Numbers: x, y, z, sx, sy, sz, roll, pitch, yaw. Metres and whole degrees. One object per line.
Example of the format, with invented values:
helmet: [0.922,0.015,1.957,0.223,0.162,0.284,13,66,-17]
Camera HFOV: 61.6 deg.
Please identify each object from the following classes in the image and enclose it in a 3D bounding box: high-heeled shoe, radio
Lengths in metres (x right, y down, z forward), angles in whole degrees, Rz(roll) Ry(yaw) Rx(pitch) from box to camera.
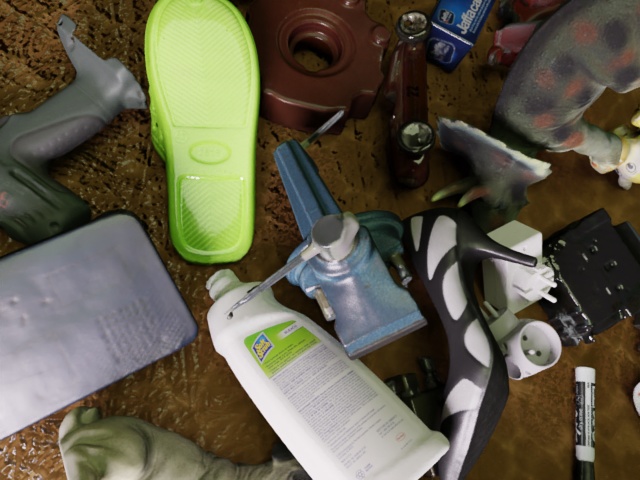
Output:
high-heeled shoe: [0.108,0.088,0.507,0.145,0.086,0.248,15,79,36]
radio: [-0.231,0.070,0.440,0.230,0.073,0.131,-26,103,-19]

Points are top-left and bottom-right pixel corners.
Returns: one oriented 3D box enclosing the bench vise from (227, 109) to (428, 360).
bench vise: [0.008,-0.007,0.478,0.129,0.223,0.241,-33,62,14]

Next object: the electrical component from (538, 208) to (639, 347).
electrical component: [0.297,0.035,0.587,0.134,0.058,0.115,-29,83,-17]

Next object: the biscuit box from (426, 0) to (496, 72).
biscuit box: [0.186,-0.305,0.667,0.063,0.059,0.202,28,70,-2]

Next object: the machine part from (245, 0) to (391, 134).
machine part: [-0.008,-0.206,0.601,0.179,0.056,0.179,3,73,-9]

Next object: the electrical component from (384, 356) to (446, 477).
electrical component: [0.093,0.170,0.513,0.078,0.045,0.102,-11,77,-44]

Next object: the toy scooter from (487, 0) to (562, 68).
toy scooter: [0.265,-0.260,0.654,0.135,0.075,0.184,-10,49,13]

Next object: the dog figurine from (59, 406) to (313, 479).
dog figurine: [-0.101,0.193,0.448,0.190,0.121,0.172,-16,80,-30]

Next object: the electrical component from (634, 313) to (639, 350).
electrical component: [0.391,0.092,0.605,0.063,0.021,0.094,29,69,-2]

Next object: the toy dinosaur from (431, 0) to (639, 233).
toy dinosaur: [0.251,-0.164,0.516,0.192,0.404,0.131,2,45,-31]

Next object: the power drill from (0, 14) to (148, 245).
power drill: [-0.286,-0.115,0.506,0.232,0.086,0.207,38,66,0]

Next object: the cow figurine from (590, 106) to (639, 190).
cow figurine: [0.402,-0.111,0.650,0.167,0.068,0.098,-36,89,-18]

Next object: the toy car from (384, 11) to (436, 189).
toy car: [0.097,-0.153,0.586,0.053,0.089,0.202,-2,72,9]
